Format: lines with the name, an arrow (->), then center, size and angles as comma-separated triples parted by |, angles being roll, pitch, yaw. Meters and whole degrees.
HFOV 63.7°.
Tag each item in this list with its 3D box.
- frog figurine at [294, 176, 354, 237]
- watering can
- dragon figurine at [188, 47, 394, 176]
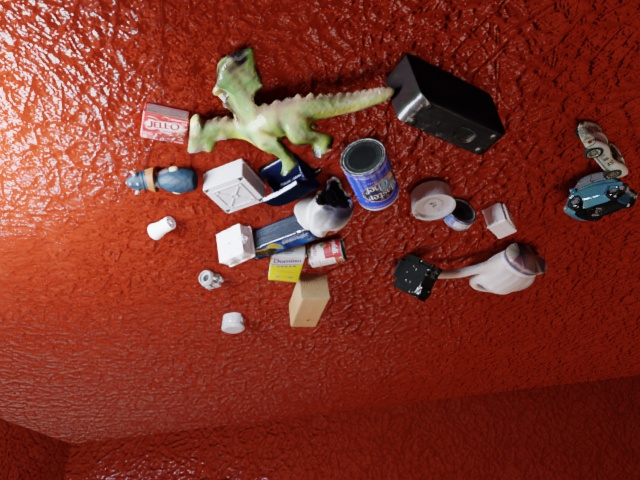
frog figurine -> 0.004, -0.063, 1.248 | 0.122, 0.141, 0.156 | 24, -41, -16
watering can -> 0.537, 0.095, 1.582 | 0.347, 0.106, 0.220 | 12, -38, -24
dragon figurine -> -0.090, -0.258, 0.980 | 0.406, 0.125, 0.239 | -27, -48, 28
